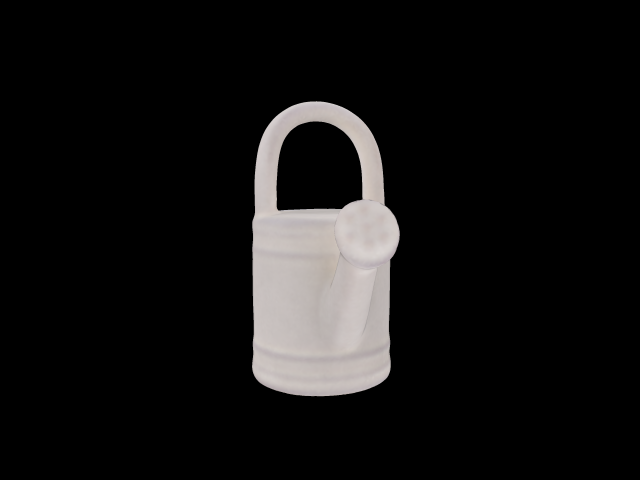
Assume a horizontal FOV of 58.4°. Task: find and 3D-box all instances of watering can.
[{"bbox_3d":[0.006,0.001,0.401,0.101,0.194,0.172,-6,9,-38],"label":"watering can"}]
